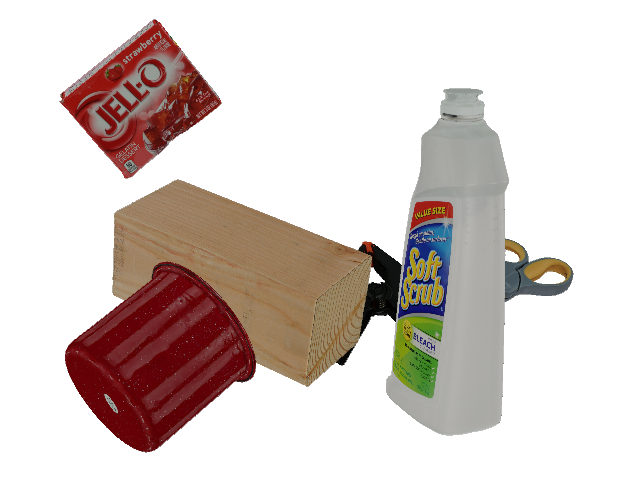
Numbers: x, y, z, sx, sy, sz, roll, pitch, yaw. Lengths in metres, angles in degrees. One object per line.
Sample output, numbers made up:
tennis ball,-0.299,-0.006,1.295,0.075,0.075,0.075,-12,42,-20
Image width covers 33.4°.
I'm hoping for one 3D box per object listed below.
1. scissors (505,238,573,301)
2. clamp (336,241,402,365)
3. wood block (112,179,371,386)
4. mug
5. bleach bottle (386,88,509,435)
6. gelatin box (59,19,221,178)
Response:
scissors,0.161,0.036,1.007,0.201,0.016,0.096,-11,38,-41
clamp,0.075,0.070,1.191,0.120,0.171,0.039,5,-43,-2
wood block,-0.071,0.032,0.919,0.206,0.090,0.090,22,32,24
mug,-0.105,0.076,0.661,0.081,0.093,0.117,-40,7,-30
bleach bottle,0.097,0.012,0.798,0.068,0.251,0.103,-7,18,-23
gelatin box,-0.127,-0.100,0.754,0.089,0.073,0.030,-38,22,1
